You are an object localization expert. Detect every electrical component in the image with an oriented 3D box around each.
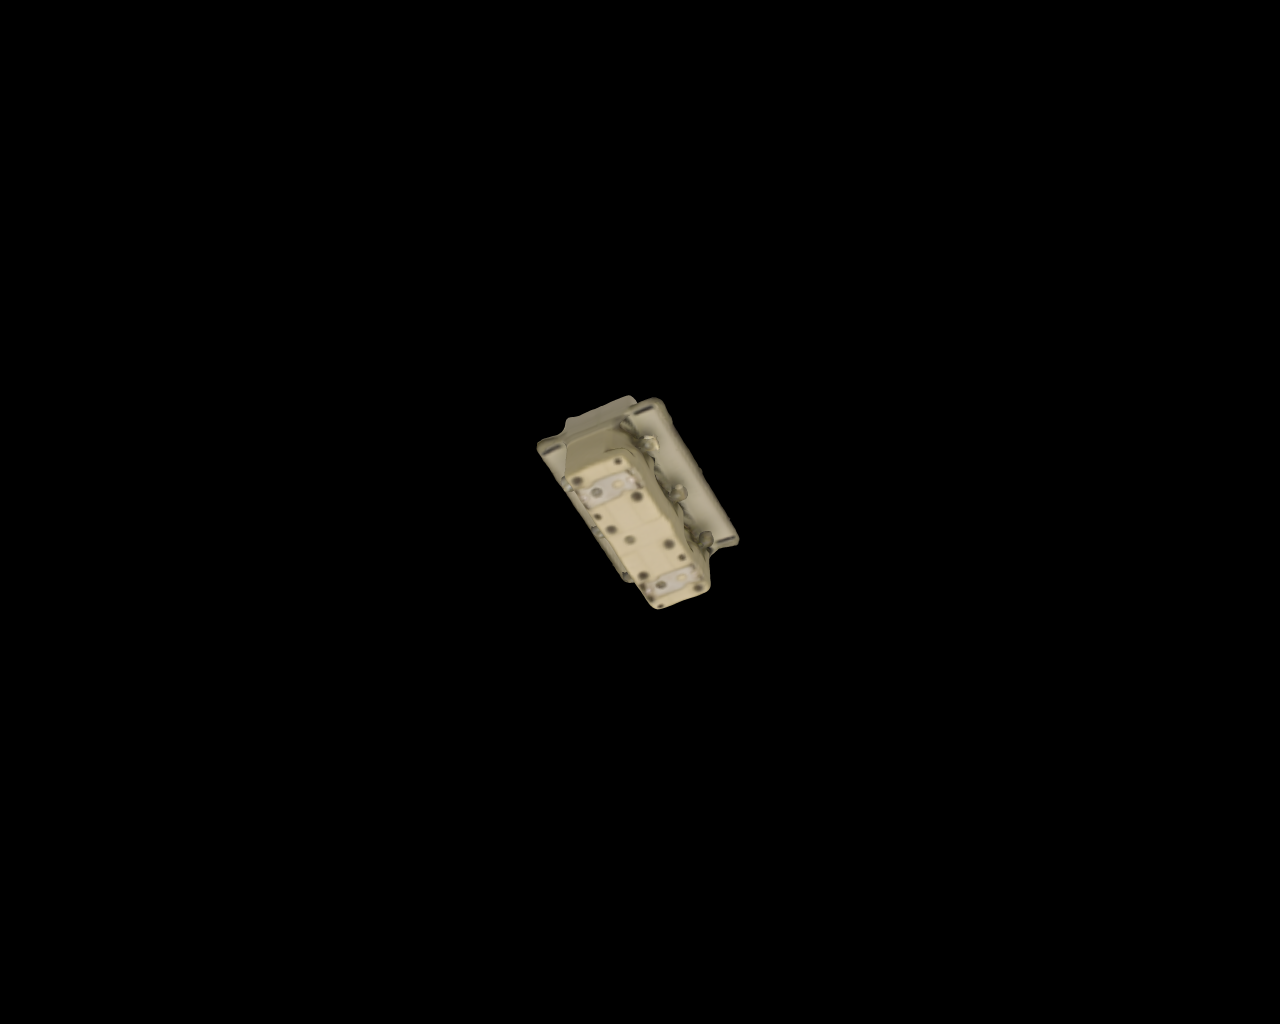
[{"bbox_3d":[0.001,-0.003,0.650,0.078,0.121,0.063,-21,36,16],"label":"electrical component"}]
